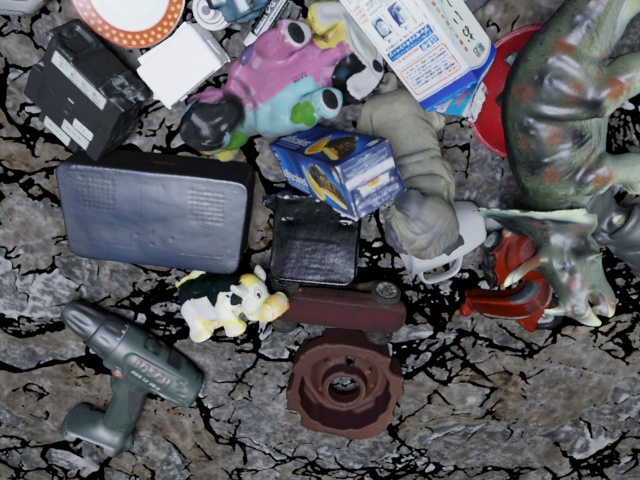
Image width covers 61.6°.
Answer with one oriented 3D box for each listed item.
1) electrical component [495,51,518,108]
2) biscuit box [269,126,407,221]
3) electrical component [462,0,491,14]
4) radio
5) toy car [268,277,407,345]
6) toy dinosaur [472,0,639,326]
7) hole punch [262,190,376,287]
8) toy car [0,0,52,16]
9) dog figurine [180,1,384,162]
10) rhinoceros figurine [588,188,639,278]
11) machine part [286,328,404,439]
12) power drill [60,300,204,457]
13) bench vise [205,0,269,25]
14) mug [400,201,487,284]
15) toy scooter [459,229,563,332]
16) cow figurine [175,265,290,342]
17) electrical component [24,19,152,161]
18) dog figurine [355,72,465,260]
[{"bbox_3d":[0.223,-0.156,0.580,0.094,0.021,0.063,38,110,-16],"label":"electrical component"},{"bbox_3d":[0.010,-0.081,0.582,0.063,0.203,0.059,-31,115,-13],"label":"biscuit box"},{"bbox_3d":[0.154,-0.278,0.569,0.074,0.048,0.119,49,146,-16],"label":"electrical component"},{"bbox_3d":[-0.202,-0.037,0.682,0.230,0.073,0.131,6,116,0],"label":"radio"},{"bbox_3d":[0.017,0.091,0.742,0.202,0.053,0.089,6,128,6],"label":"toy car"},{"bbox_3d":[0.245,-0.122,0.525,0.192,0.131,0.404,-11,112,3],"label":"toy dinosaur"},{"bbox_3d":[-0.001,-0.002,0.692,0.142,0.092,0.115,6,89,9],"label":"hole punch"},{"bbox_3d":[-0.322,-0.292,0.557,0.161,0.109,0.102,-45,119,11],"label":"toy car"},{"bbox_3d":[-0.057,-0.165,0.606,0.219,0.191,0.108,-15,110,44],"label":"dog figurine"},{"bbox_3d":[0.389,-0.006,0.665,0.190,0.112,0.073,31,95,-25],"label":"rhinoceros figurine"},{"bbox_3d":[0.036,0.212,0.798,0.179,0.056,0.179,1,114,2],"label":"machine part"},{"bbox_3d":[-0.307,0.211,0.800,0.232,0.086,0.207,30,104,-14],"label":"power drill"},{"bbox_3d":[-0.068,-0.344,0.518,0.241,0.129,0.223,-29,102,-8],"label":"bench vise"},{"bbox_3d":[0.156,0.001,0.685,0.107,0.081,0.109,-19,109,1],"label":"mug"},{"bbox_3d":[0.250,0.051,0.709,0.135,0.075,0.183,-8,119,5],"label":"toy scooter"},{"bbox_3d":[-0.118,0.073,0.709,0.167,0.068,0.098,-17,100,35],"label":"cow figurine"},{"bbox_3d":[-0.268,-0.160,0.612,0.115,0.058,0.134,48,135,-9],"label":"electrical component"},{"bbox_3d":[0.098,-0.085,0.586,0.121,0.191,0.172,-26,110,13],"label":"dog figurine"}]
